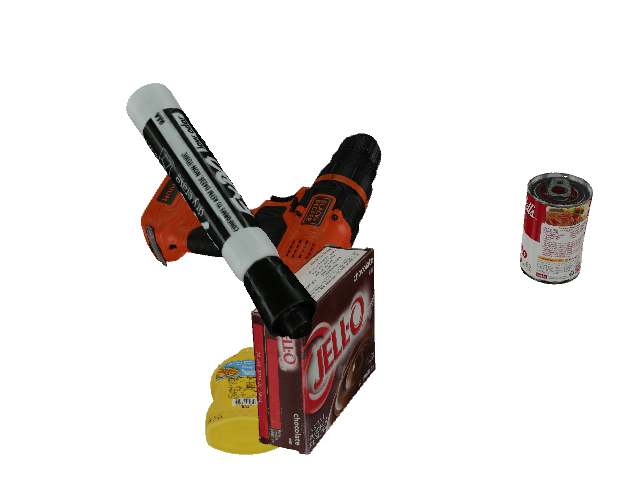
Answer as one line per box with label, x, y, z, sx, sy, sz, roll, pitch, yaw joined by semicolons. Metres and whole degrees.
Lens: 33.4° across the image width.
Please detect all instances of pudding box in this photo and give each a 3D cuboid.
pudding box;-0.001;0.063;0.660;0.039;0.090;0.113;8;25;20

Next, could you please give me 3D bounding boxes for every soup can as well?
soup can;0.252;-0.013;1.147;0.068;0.102;0.068;-1;34;0

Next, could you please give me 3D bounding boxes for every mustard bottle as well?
mustard bottle;-0.092;0.191;1.347;0.096;0.058;0.191;-2;26;-1

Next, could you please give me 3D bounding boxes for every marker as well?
marker;-0.036;-0.012;0.384;0.020;0.020;0.121;0;44;-45

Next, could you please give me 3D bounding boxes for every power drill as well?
power drill;-0.051;-0.034;0.949;0.188;0.057;0.184;5;46;24
